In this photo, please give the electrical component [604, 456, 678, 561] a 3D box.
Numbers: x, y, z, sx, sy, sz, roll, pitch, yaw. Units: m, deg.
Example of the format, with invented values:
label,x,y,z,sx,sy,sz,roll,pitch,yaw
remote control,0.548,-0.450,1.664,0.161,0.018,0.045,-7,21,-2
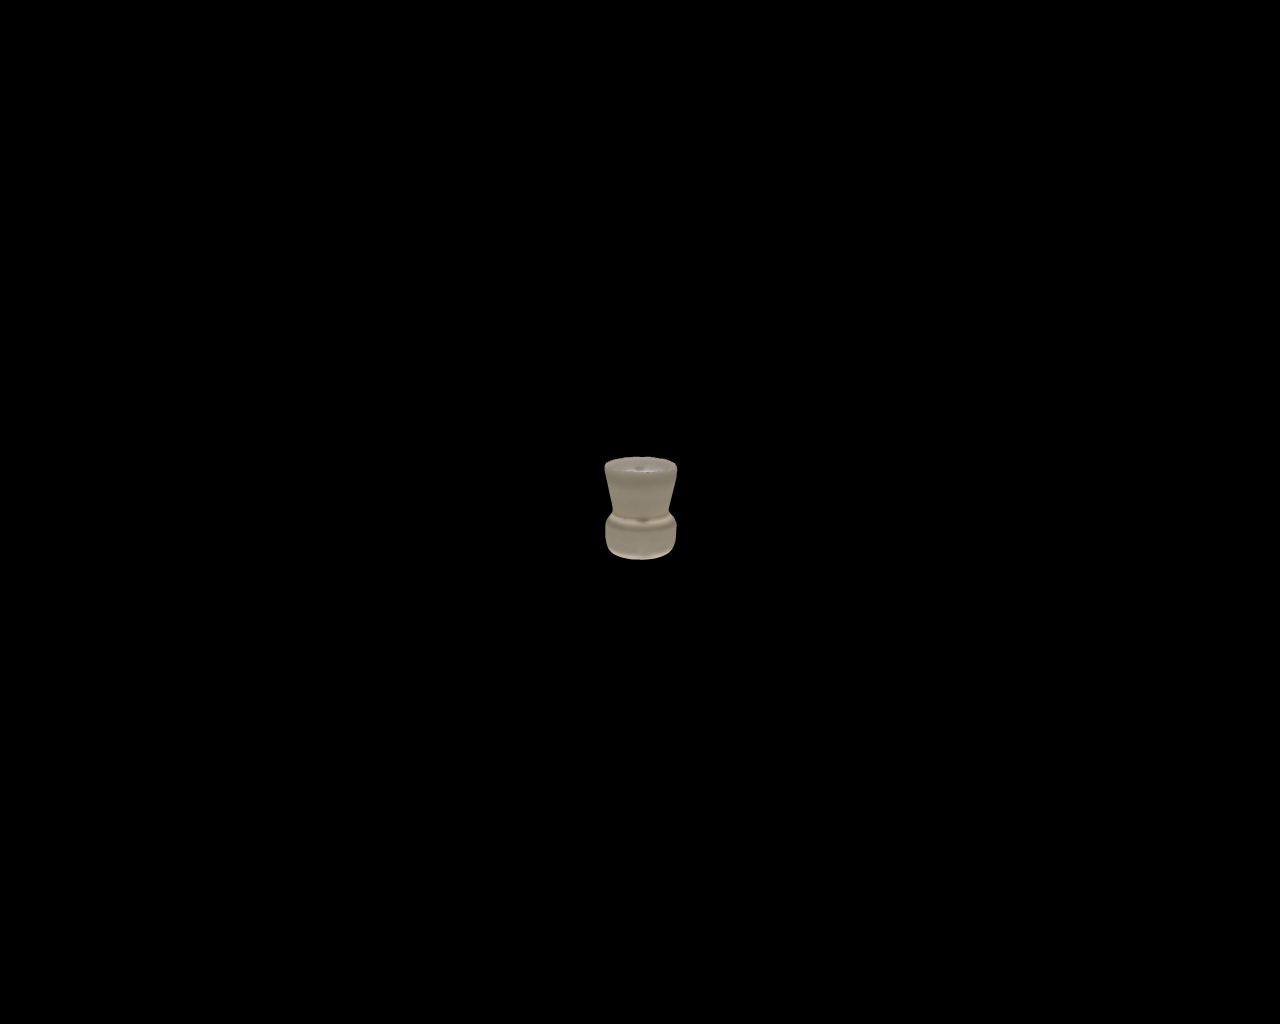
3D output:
label,x,y,z,sx,sy,sz,roll,pitch,yaw
electrical component,0.001,-0.003,0.650,0.045,0.055,0.045,0,15,0
